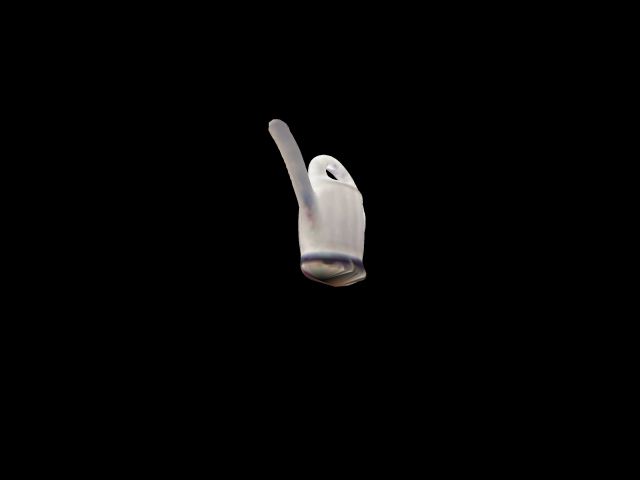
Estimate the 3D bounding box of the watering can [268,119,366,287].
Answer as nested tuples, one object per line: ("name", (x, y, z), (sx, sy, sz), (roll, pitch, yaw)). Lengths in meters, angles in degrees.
("watering can", (0.003, -0.043, 0.850), (0.103, 0.227, 0.344), (-8, -18, 25))
